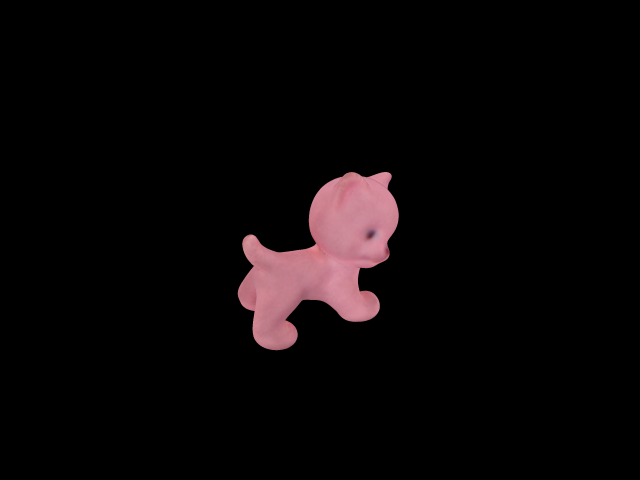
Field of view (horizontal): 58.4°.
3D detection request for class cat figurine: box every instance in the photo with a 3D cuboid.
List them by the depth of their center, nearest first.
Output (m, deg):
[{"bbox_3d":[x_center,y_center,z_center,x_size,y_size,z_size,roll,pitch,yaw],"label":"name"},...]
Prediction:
[{"bbox_3d":[0.004,0.001,0.400,0.128,0.118,0.067,-17,41,-21],"label":"cat figurine"}]
